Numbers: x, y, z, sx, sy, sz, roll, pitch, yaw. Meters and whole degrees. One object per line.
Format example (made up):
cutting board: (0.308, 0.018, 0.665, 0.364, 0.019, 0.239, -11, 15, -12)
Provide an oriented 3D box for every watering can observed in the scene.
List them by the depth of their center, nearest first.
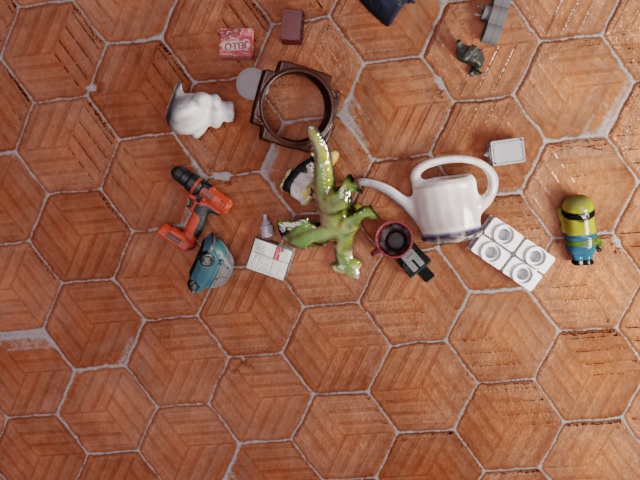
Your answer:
watering can: (0.275, -0.093, 1.305, 0.346, 0.105, 0.223, -8, 97, 18)

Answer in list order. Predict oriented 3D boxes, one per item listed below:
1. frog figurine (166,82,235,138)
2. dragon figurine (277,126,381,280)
frog figurine: (-0.303, -0.316, 1.310, 0.159, 0.126, 0.134, 19, 131, -7)
dragon figurine: (0.004, -0.065, 1.282, 0.242, 0.124, 0.405, -34, 113, 9)
